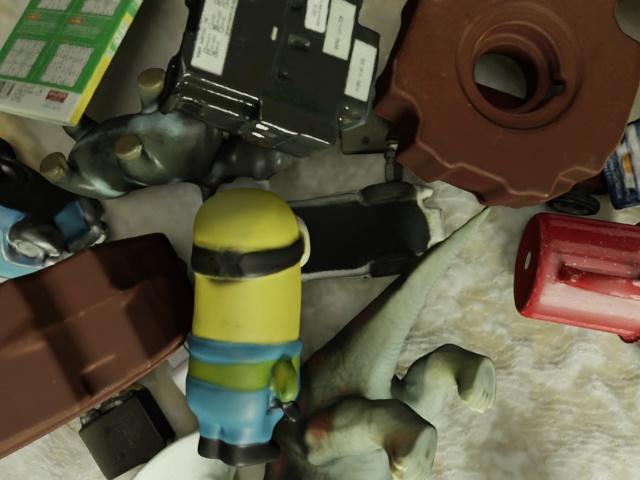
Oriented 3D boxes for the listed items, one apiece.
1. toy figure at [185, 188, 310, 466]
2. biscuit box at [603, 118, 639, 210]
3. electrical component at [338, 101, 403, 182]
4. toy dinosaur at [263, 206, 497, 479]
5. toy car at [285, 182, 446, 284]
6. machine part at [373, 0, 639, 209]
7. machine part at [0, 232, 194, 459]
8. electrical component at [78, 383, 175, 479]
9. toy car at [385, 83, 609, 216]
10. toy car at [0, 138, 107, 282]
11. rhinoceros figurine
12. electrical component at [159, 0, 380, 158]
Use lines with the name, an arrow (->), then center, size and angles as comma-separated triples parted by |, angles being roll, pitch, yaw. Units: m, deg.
toy figure -> -0.048, 0.056, 0.358 | 0.082, 0.089, 0.180 | 6, 85, -2
biscuit box -> 0.309, -0.075, 0.386 | 0.203, 0.059, 0.062 | -14, 89, -11
electrical component -> 0.043, -0.093, 0.442 | 0.063, 0.021, 0.094 | -3, 92, 4
toy dinosaur -> 0.010, 0.168, 0.401 | 0.192, 0.131, 0.404 | 7, 73, 41
toy car -> -0.001, -0.001, 0.432 | 0.202, 0.056, 0.073 | -7, 86, 2
machine part -> 0.127, -0.110, 0.366 | 0.179, 0.056, 0.179 | 0, 88, -6
machine part -> -0.193, 0.076, 0.371 | 0.201, 0.201, 0.087 | -26, 92, 3
electrical component -> -0.161, 0.159, 0.449 | 0.078, 0.045, 0.102 | -26, 90, 2
toy car -> 0.141, -0.085, 0.418 | 0.202, 0.053, 0.089 | 17, 87, -3
toy car -> -0.264, -0.011, 0.432 | 0.161, 0.109, 0.103 | 29, 116, -9
rhinoceros figurine -> -0.115, -0.066, 0.412 | 0.190, 0.112, 0.073 | -6, 63, 16
electrical component -> -0.026, -0.119, 0.350 | 0.134, 0.058, 0.115 | 15, 85, -25
